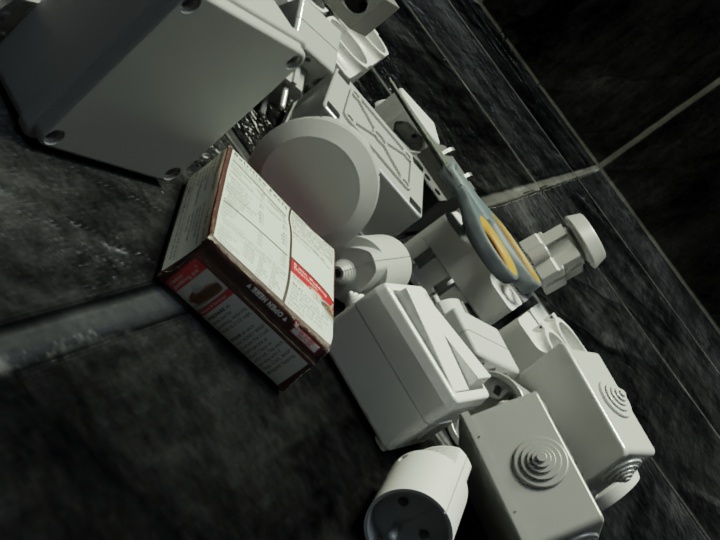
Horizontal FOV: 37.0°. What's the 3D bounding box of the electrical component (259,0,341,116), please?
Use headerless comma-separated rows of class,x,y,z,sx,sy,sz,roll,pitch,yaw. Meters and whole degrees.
electrical component,-0.058,-0.147,0.782,0.047,0.066,0.076,35,55,-44

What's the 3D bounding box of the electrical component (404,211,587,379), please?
electrical component,0.116,0.041,0.859,0.186,0.060,0.105,55,18,6

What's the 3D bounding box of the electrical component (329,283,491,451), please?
electrical component,0.025,0.047,0.625,0.096,0.061,0.062,59,19,16

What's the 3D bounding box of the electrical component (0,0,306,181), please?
electrical component,-0.099,-0.104,0.521,0.056,0.109,0.109,58,19,20

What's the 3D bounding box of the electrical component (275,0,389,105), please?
electrical component,-0.040,-0.201,0.917,0.105,0.060,0.186,51,18,-7

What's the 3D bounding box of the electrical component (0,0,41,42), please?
electrical component,-0.174,-0.139,0.505,0.055,0.048,0.066,63,19,4

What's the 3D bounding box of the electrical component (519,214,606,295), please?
electrical component,0.164,-0.014,0.869,0.048,0.055,0.066,62,4,23

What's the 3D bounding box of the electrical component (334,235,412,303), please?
electrical component,0.000,0.000,0.678,0.043,0.043,0.081,56,19,9

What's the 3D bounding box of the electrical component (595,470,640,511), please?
electrical component,0.172,0.148,0.809,0.057,0.058,0.078,53,18,7

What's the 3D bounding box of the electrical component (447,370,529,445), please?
electrical component,0.091,0.097,0.708,0.047,0.055,0.055,29,30,-58

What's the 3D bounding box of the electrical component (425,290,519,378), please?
electrical component,0.062,0.046,0.740,0.066,0.047,0.076,27,32,-53

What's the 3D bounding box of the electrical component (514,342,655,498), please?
electrical component,0.140,0.111,0.735,0.048,0.100,0.099,12,44,-46

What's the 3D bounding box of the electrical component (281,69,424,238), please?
electrical component,-0.006,-0.080,0.785,0.108,0.056,0.108,48,19,-16

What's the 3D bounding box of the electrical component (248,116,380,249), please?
electrical component,-0.027,-0.055,0.656,0.080,0.080,0.051,51,14,-7

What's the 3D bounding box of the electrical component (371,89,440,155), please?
electrical component,0.024,-0.121,0.919,0.047,0.066,0.076,43,21,-28

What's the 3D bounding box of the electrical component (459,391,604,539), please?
electrical component,0.096,0.128,0.613,0.099,0.048,0.099,82,-14,-57

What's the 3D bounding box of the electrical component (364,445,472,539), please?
electrical component,0.032,0.115,0.548,0.043,0.043,0.081,53,18,-1
